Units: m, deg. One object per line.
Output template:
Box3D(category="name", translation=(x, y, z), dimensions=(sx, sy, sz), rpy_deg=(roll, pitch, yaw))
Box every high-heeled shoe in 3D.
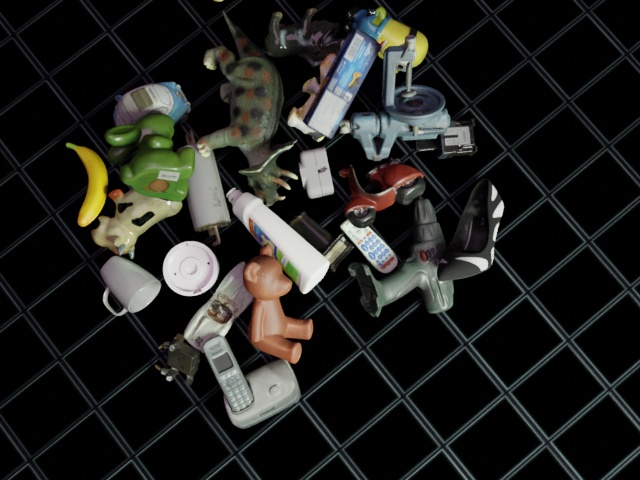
Box3D(category="high-heeled shoe", translation=(0.287, -0.023, 1.033), dimensions=(0.086, 0.249, 0.145), rpy_deg=(1, 109, 41))

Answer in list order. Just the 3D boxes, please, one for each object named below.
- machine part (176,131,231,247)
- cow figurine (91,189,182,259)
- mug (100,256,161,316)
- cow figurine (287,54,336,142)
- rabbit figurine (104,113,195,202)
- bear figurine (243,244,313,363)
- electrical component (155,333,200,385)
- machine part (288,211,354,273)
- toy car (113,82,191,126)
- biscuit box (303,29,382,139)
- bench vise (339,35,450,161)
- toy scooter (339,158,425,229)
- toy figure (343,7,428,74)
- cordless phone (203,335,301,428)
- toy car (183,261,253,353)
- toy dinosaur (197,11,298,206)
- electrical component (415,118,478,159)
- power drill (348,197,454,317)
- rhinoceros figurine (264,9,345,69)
Box3D(category="machine part", translation=(-0.238, -0.106, 1.096), dimensions=(0.079, 0.079, 0.243), rpy_deg=(-15, 83, -1))
Box3D(category="cow figurine", translation=(-0.372, -0.047, 1.092), dimensions=(0.195, 0.085, 0.127), rpy_deg=(-30, 79, -3))
Box3D(category="mug", translation=(-0.394, 0.091, 1.083), dimensions=(0.107, 0.080, 0.109), rpy_deg=(41, 94, 15))
Box3D(category="cow figurine", translation=(0.009, -0.290, 1.102), dimensions=(0.098, 0.068, 0.167), rpy_deg=(30, 102, -14))
Box3D(category="rabbit figurine", translation=(-0.326, -0.169, 1.030), dimensions=(0.159, 0.121, 0.170), rpy_deg=(-2, 58, -19))
Box3D(category="bear figurine", translation=(-0.082, 0.117, 1.028), dimensions=(0.132, 0.120, 0.195), rpy_deg=(12, 115, 13))
Box3D(category="electrical component", translation=(-0.281, 0.237, 1.061), dimensions=(0.078, 0.045, 0.102), rpy_deg=(30, 122, 16))
Box3D(category="machine part", translation=(-0.002, -0.003, 1.104), dimensions=(0.139, 0.039, 0.084), rpy_deg=(39, 94, 2))
Box3D(category="toy car", translation=(-0.353, -0.266, 1.102), dimensions=(0.162, 0.103, 0.109), rpy_deg=(-28, 86, 0))
Box3D(category="biscuit box", translation=(0.041, -0.300, 1.037), dimensions=(0.059, 0.063, 0.202), rpy_deg=(26, 102, -16))
Box3D(category="bench vise", translation=(0.143, -0.273, 1.034), dimensions=(0.224, 0.240, 0.129), rpy_deg=(5, 45, 9))
Box3D(category="toy scooter", translation=(0.114, -0.113, 1.095), dimensions=(0.184, 0.075, 0.135), rpy_deg=(-29, 64, -10))
Box3D(category="toy figure", translation=(0.141, -0.427, 1.123), dimensions=(0.180, 0.082, 0.089), rpy_deg=(35, 87, 6))
Box3D(category="cordless phone", translation=(-0.134, 0.255, 1.047), dimensions=(0.147, 0.089, 0.184), rpy_deg=(-27, 89, -2))
Box3D(category="toy car", translation=(-0.191, 0.134, 1.082), dimensions=(0.073, 0.056, 0.201), rpy_deg=(39, 86, 4))
Box3D(category="toy dinosaur", translation=(-0.132, -0.272, 1.065), dimensions=(0.192, 0.131, 0.404), rpy_deg=(1, 91, 17))
Box3D(category="electrical component", translation=(0.261, -0.209, 1.116), dimensions=(0.119, 0.048, 0.074), rpy_deg=(-1, 84, -1))
Box3D(category="power drill", translation=(0.162, 0.047, 1.059), dimensions=(0.207, 0.086, 0.232), rpy_deg=(-19, 91, -27))
Box3D(category="rhinoceros figurine", translation=(-0.022, -0.417, 1.127), dimensions=(0.190, 0.073, 0.112), rpy_deg=(3, 83, 1))
